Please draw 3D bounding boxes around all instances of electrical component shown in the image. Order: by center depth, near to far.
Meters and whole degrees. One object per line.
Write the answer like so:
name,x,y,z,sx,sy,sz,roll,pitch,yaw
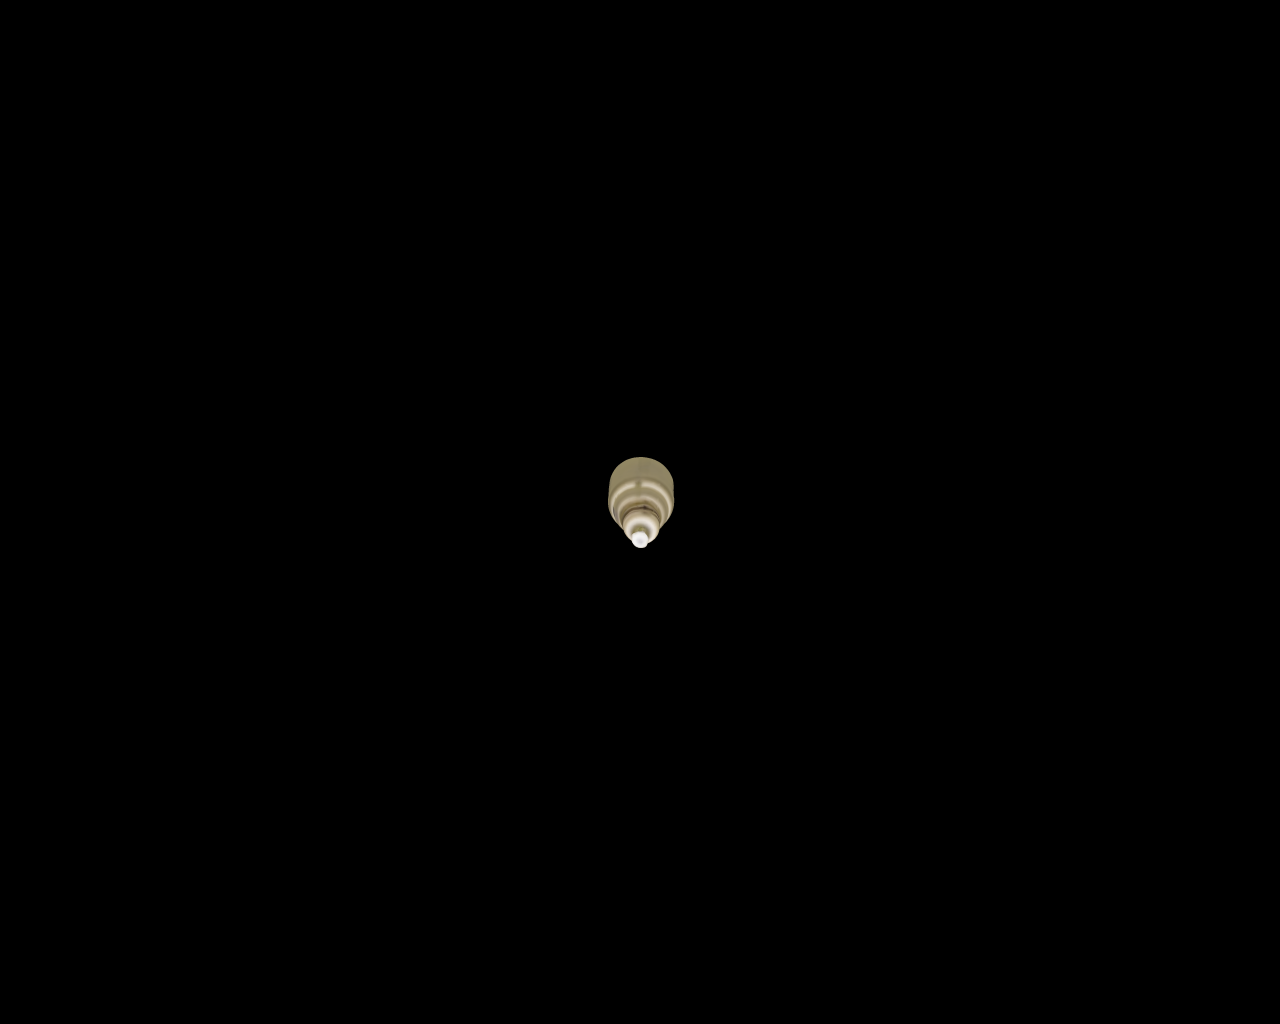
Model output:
electrical component,0.001,-0.003,0.650,0.040,0.040,0.078,0,30,0
